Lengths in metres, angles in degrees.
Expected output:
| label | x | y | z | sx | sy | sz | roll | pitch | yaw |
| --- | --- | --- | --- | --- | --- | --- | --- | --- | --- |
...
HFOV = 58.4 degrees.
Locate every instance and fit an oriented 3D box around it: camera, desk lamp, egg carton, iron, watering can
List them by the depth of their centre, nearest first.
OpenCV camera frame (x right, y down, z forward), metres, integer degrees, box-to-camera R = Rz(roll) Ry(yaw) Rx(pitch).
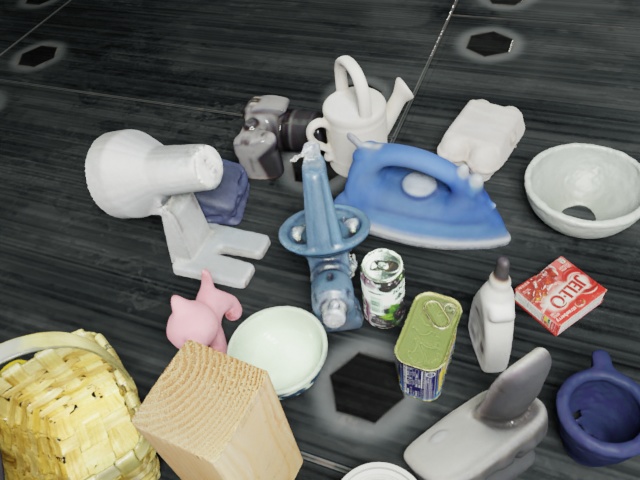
| label | x | y | z | sx | sy | sz | roll | pitch | yaw |
| --- | --- | --- | --- | --- | --- | --- | --- | --- | --- |
| desk lamp | -0.193 | -0.051 | 0.795 | 0.202 | 0.214 | 0.118 | 10 | 51 | 17 |
| iron | 0.148 | -0.075 | 0.813 | 0.257 | 0.142 | 0.119 | 15 | 53 | 21 |
| watering can | 0.061 | -0.203 | 0.903 | 0.173 | 0.194 | 0.100 | -39 | 54 | -23 |
| egg carton | 0.261 | -0.163 | 0.921 | 0.107 | 0.069 | 0.150 | 22 | 55 | 25 |
| camera | -0.062 | -0.183 | 0.967 | 0.136 | 0.101 | 0.143 | 5 | 50 | 13 |

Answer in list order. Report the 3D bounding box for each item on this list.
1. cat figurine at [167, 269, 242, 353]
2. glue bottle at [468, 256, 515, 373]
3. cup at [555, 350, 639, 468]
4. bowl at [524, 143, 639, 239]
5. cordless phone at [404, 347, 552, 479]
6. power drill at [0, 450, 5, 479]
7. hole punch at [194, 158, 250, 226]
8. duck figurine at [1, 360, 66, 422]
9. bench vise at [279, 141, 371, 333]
| label | x | y | z | sx | sy | sz | roll | pitch | yaw |
| --- | --- | --- | --- | --- | --- | --- | --- | --- | --- |
| cat figurine | -0.152 | 0.097 | 0.723 | 0.067 | 0.118 | 0.128 | 1 | 49 | 10 |
| glue bottle | 0.198 | 0.078 | 0.649 | 0.037 | 0.173 | 0.078 | -8 | 48 | 2 |
| cup | 0.286 | 0.183 | 0.596 | 0.091 | 0.095 | 0.118 | 5 | 50 | 13 |
| bowl | 0.370 | -0.058 | 0.808 | 0.167 | 0.075 | 0.167 | -4 | 49 | 5 |
| cordless phone | 0.157 | 0.176 | 0.561 | 0.148 | 0.185 | 0.094 | -32 | 52 | -18 |
| power drill | -0.269 | 0.314 | 0.489 | 0.075 | 0.209 | 0.229 | -12 | 48 | -2 |
| hole punch | -0.167 | -0.086 | 0.904 | 0.101 | 0.091 | 0.108 | -1 | 49 | 8 |
| duck figurine | -0.363 | 0.183 | 0.701 | 0.105 | 0.086 | 0.077 | -32 | 52 | -18 |
| bench vise | 0.018 | -0.002 | 0.715 | 0.121 | 0.220 | 0.207 | -21 | 49 | -10 |
